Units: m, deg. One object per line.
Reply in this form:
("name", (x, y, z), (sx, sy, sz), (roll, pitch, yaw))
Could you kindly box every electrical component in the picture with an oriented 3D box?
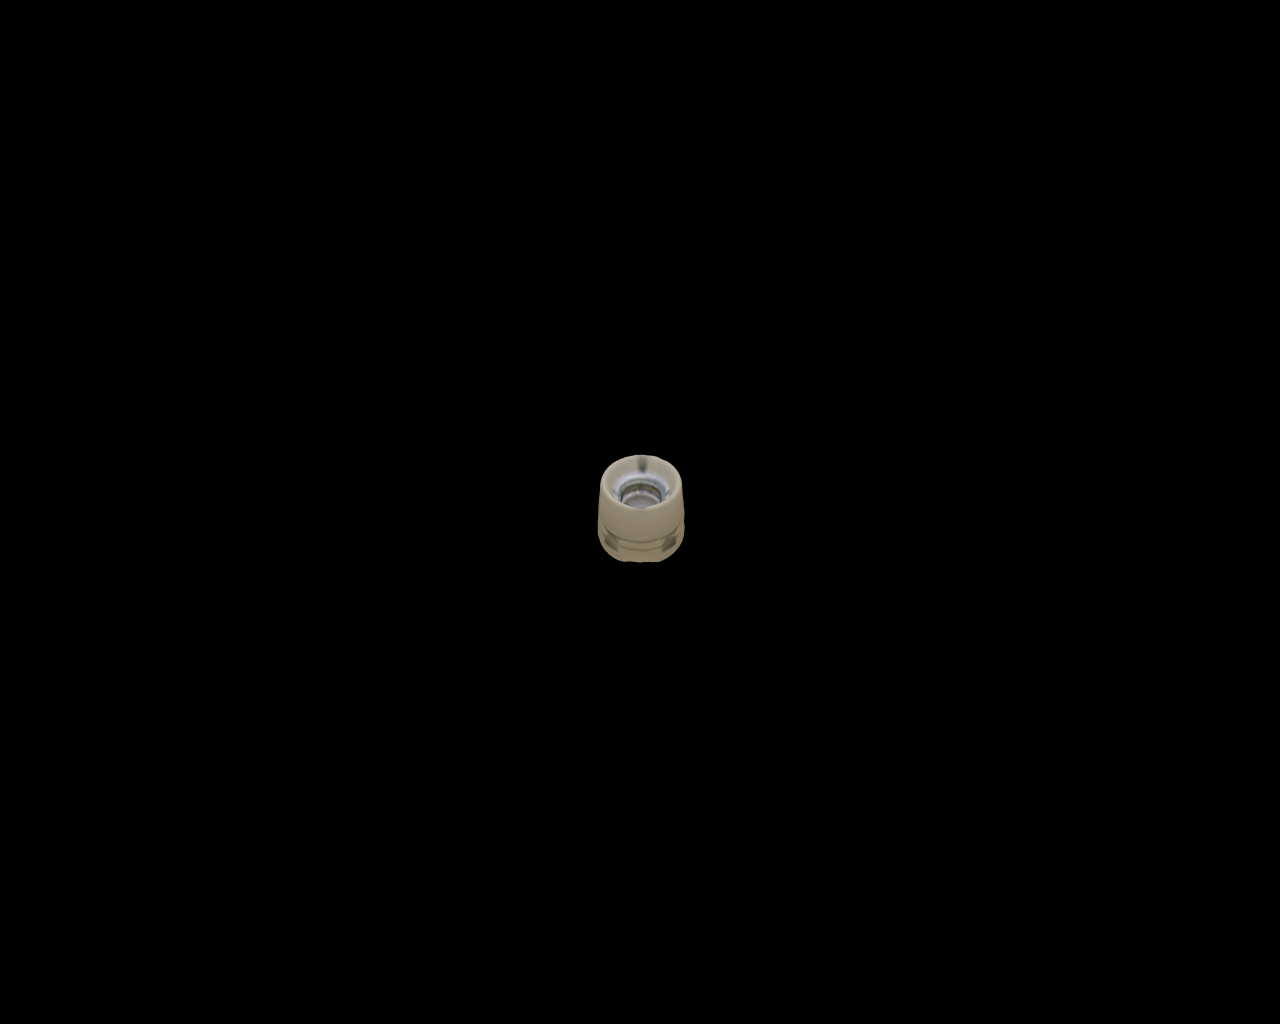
("electrical component", (0.001, -0.003, 0.650), (0.055, 0.055, 0.047), (0, -44, 0))
